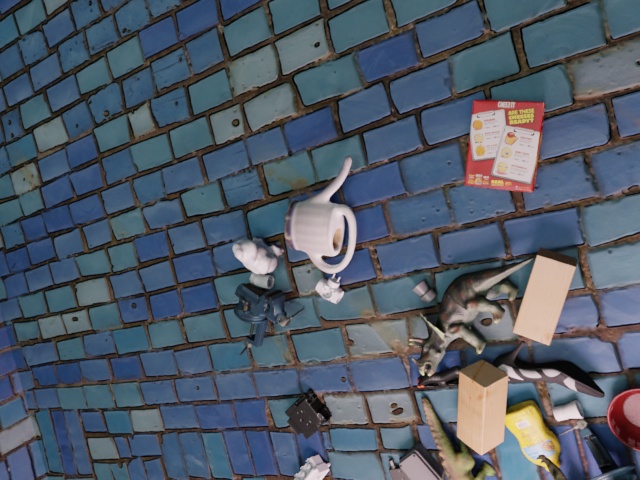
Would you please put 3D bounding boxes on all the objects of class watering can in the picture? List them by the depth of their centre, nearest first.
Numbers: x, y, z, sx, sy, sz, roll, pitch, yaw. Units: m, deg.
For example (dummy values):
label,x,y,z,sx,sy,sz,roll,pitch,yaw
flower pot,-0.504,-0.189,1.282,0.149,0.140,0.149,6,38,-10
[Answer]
label,x,y,z,sx,sy,sz,roll,pitch,yaw
watering can,0.005,-0.076,1.505,0.224,0.105,0.345,7,102,27

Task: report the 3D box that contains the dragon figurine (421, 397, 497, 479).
label,x,y,z,sx,sy,sz,roll,pitch,yaw
dragon figurine,0.354,0.647,1.366,0.120,0.245,0.412,-42,81,32

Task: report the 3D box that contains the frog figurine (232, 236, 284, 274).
label,x,y,z,sx,sy,sz,roll,pitch,yaw
frog figurine,-0.210,0.054,1.604,0.138,0.161,0.121,41,116,15
